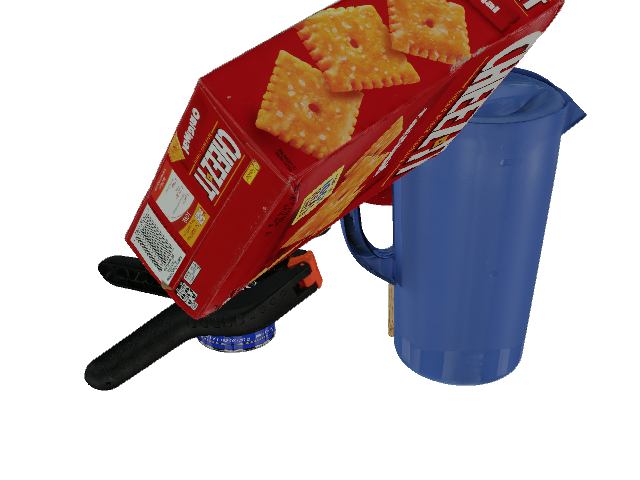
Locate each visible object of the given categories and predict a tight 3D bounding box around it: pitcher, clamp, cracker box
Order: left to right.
[{"bbox_3d":[-0.086,0.047,0.735,0.172,0.120,0.039,-10,-42,15],"label":"clamp"},{"bbox_3d":[0.012,-0.061,0.572,0.213,0.072,0.164,-35,-9,-33],"label":"cracker box"},{"bbox_3d":[0.106,-0.010,0.845,0.149,0.243,0.144,20,33,33],"label":"pitcher"}]

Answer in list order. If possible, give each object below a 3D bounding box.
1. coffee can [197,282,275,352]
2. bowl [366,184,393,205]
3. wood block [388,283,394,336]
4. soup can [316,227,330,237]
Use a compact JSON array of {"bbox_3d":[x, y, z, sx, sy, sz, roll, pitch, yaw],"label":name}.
[{"bbox_3d":[-0.110,0.055,1.346,0.103,0.140,0.103,-1,25,0],"label":"coffee can"},{"bbox_3d":[0.066,-0.083,1.209,0.162,0.055,0.162,7,27,-3],"label":"bowl"},{"bbox_3d":[0.164,0.066,1.620,0.091,0.090,0.206,4,22,12],"label":"wood block"},{"bbox_3d":[-0.022,-0.060,1.026,0.068,0.102,0.068,-1,27,0],"label":"soup can"}]
